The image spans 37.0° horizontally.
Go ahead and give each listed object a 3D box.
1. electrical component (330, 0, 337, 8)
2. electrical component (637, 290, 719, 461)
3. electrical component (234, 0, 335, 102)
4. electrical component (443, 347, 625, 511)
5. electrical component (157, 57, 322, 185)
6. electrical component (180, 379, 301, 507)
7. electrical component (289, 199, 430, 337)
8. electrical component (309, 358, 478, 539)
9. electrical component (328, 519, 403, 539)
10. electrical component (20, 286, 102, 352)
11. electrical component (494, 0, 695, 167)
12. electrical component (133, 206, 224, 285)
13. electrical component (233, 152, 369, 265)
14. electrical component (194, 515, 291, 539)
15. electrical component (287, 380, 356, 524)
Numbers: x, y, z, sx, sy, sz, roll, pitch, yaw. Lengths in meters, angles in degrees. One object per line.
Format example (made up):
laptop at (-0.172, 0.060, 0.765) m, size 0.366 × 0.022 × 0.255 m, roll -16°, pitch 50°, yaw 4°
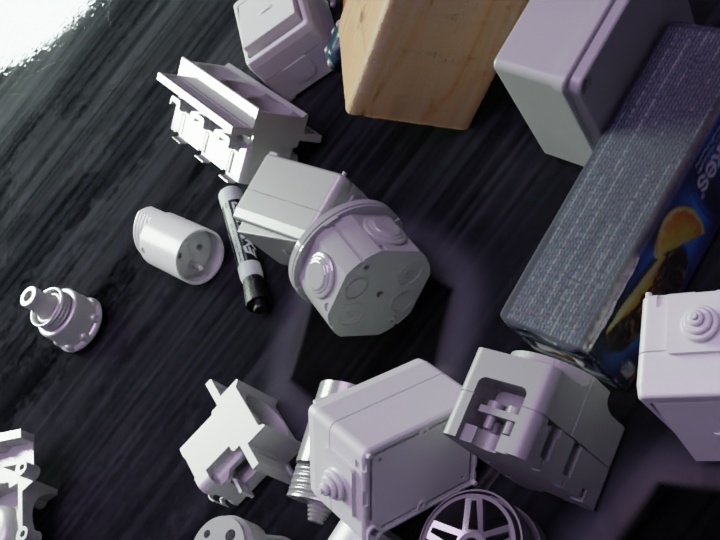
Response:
electrical component at (-0.021, -0.242, 0.844) m, size 0.043 × 0.077 × 0.079 m, roll -9°, pitch 58°, yaw 33°
electrical component at (0.171, 0.049, 0.503) m, size 0.062 × 0.096 × 0.061 m, roll -7°, pitch 60°, yaw 35°
electrical component at (-0.060, -0.195, 0.855) m, size 0.062 × 0.061 × 0.096 m, roll -31°, pitch 49°, yaw 19°
electrical component at (0.092, 0.078, 0.550) m, size 0.050 × 0.089 × 0.055 m, roll 12°, pitch 71°, yaw 41°
electrical component at (-0.097, -0.113, 0.826) m, size 0.121 × 0.079 × 0.063 m, roll 38°, pitch 119°, yaw 45°
electrical component at (-0.078, 0.113, 0.692) m, size 0.064 × 0.042 × 0.081 m, roll -46°, pitch 45°, yaw 7°
electrical component at (0.000, 0.000, 0.677) m, size 0.080 × 0.080 × 0.051 m, roll -44°, pitch 51°, yaw 6°
electrical component at (0.012, 0.097, 0.589) m, size 0.096 × 0.061 × 0.061 m, roll -20°, pitch 35°, yaw -32°
electrical component at (-0.010, 0.178, 0.598) m, size 0.043 × 0.043 × 0.081 m, roll 28°, pitch 82°, yaw 44°
electrical component at (-0.239, 0.034, 0.849) m, size 0.048 × 0.062 × 0.048 m, roll -19°, pitch 54°, yaw 28°
electrical component at (0.140, -0.127, 0.624) m, size 0.056 × 0.109 × 0.108 m, roll 25°, pitch 80°, yaw 34°
electrical component at (-0.145, -0.021, 0.825) m, size 0.081 × 0.043 × 0.043 m, roll 22°, pitch 78°, yaw 43°
electrical component at (-0.030, -0.032, 0.731) m, size 0.096 × 0.062 × 0.061 m, roll 20°, pitch 77°, yaw 43°
electrical component at (-0.067, 0.173, 0.637) m, size 0.045 × 0.055 × 0.045 m, roll -19°, pitch 54°, yaw 28°
electrical component at (-0.015, 0.111, 0.643) m, size 0.043 × 0.043 × 0.081 m, roll 1°, pitch 65°, yaw 38°
